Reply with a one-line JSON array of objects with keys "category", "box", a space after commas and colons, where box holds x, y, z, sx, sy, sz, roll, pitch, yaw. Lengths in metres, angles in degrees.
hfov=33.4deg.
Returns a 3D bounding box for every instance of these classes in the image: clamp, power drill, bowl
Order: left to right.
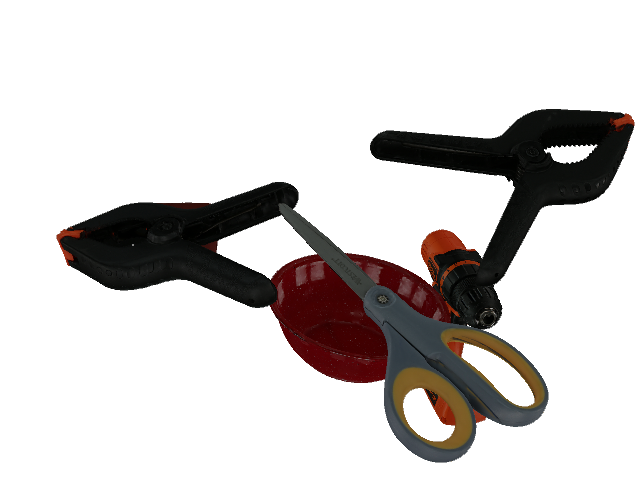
[{"category": "clamp", "box": [-0.096, -0.004, 0.754, 0.172, 0.039, 0.120, 6, 35, 15]}, {"category": "bowl", "box": [0.030, 0.076, 0.937, 0.162, 0.055, 0.162, 8, 30, -5]}, {"category": "power drill", "box": [0.150, 0.101, 1.147, 0.057, 0.188, 0.184, -3, 24, -7]}, {"category": "clamp", "box": [0.164, -0.048, 0.837, 0.209, 0.165, 0.036, -15, -37, -15]}]

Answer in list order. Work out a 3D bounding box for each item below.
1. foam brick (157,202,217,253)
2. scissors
[{"category": "foam brick", "box": [-0.149, -0.007, 1.123, 0.078, 0.051, 0.053, -1, 24, -13]}, {"category": "scissors", "box": [0.029, 0.051, 0.595, 0.202, 0.016, 0.096, 31, 52, 21]}]
